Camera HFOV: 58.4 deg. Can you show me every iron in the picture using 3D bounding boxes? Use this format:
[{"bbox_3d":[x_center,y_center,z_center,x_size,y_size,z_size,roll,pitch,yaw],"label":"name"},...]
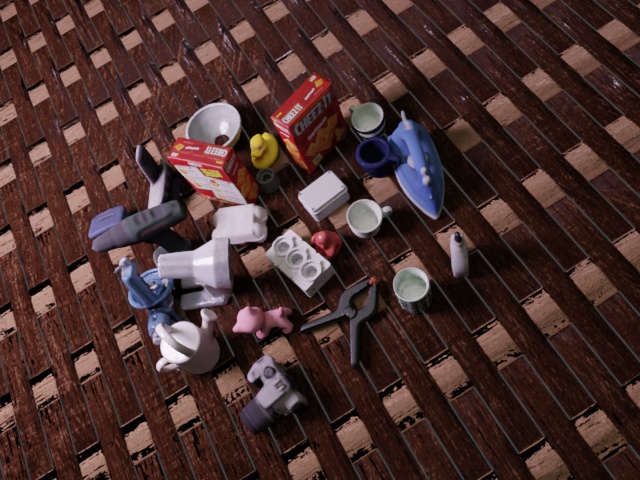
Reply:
[{"bbox_3d":[0.242,-0.188,1.398,0.118,0.142,0.258,-19,62,6],"label":"iron"}]

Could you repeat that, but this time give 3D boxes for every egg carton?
[{"bbox_3d":[-0.207,-0.036,1.485,0.150,0.069,0.107,-8,64,11],"label":"egg carton"}]

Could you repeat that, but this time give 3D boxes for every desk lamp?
[{"bbox_3d":[-0.278,0.083,1.366,0.203,0.214,0.118,-11,63,10],"label":"desk lamp"}]

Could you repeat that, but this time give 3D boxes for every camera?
[{"bbox_3d":[-0.121,0.348,1.265,0.137,0.101,0.143,-41,62,-6],"label":"camera"}]

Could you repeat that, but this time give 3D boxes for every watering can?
[{"bbox_3d":[-0.308,0.232,1.315,0.100,0.194,0.173,18,71,22],"label":"watering can"}]

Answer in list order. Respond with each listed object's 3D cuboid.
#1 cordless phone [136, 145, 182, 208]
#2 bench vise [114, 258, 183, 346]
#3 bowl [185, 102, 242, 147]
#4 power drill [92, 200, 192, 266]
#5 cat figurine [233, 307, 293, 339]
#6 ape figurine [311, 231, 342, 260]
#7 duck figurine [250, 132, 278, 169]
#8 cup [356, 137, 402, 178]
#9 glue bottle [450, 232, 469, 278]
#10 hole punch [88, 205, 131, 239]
[{"bbox_3d":[-0.454,-0.157,1.540,0.094,0.185,0.147,-11,63,10],"label":"cordless phone"},{"bbox_3d":[-0.397,0.136,1.368,0.121,0.220,0.207,-35,62,-3],"label":"bench vise"},{"bbox_3d":[-0.291,-0.303,1.628,0.167,0.075,0.167,-6,64,12],"label":"bowl"},{"bbox_3d":[-0.423,-0.002,1.446,0.229,0.209,0.075,-33,62,-2],"label":"power drill"},{"bbox_3d":[-0.136,0.183,1.336,0.127,0.118,0.067,-16,62,7],"label":"cat figurine"},{"bbox_3d":[0.013,0.005,1.395,0.076,0.092,0.077,-27,62,1],"label":"ape figurine"},{"bbox_3d":[-0.160,-0.256,1.566,0.077,0.086,0.104,9,68,18],"label":"duck figurine"},{"bbox_3d":[0.155,-0.198,1.452,0.117,0.095,0.092,16,70,21],"label":"cup"},{"bbox_3d":[0.306,0.021,1.266,0.037,0.173,0.078,-10,63,11],"label":"glue bottle"},{"bbox_3d":[-0.578,-0.043,1.572,0.108,0.091,0.101,-25,62,2],"label":"hole punch"}]
